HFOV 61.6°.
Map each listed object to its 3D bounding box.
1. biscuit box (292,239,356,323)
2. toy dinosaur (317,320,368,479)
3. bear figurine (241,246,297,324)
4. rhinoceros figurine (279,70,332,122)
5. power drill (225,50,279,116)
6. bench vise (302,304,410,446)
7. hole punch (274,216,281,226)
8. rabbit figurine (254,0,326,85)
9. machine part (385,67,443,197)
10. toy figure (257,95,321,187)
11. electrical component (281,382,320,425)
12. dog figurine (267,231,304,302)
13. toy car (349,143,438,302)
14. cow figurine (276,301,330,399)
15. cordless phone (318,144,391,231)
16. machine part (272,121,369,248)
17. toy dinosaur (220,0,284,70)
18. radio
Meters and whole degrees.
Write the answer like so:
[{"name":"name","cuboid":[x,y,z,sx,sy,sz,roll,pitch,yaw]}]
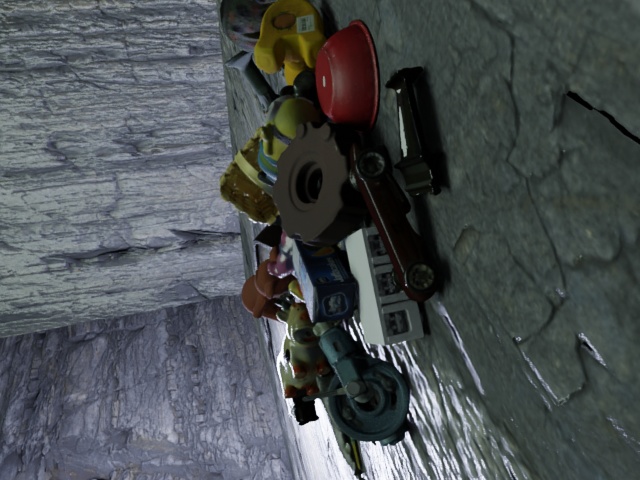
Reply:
[{"name":"biscuit box","cuboid":[0.001,0.050,0.821,0.203,0.063,0.059,-117,25,-65]},{"name":"toy dinosaur","cuboid":[0.017,0.257,1.087,0.198,0.105,0.471,104,153,-58]},{"name":"bear figurine","cuboid":[-0.090,0.096,1.135,0.196,0.132,0.120,-40,43,54]},{"name":"rhinoceros figurine","cuboid":[-0.023,-0.201,0.917,0.112,0.073,0.190,22,150,23]},{"name":"power drill","cuboid":[-0.120,-0.329,1.196,0.207,0.086,0.232,48,-173,-23]},{"name":"bench vise","cuboid":[0.054,0.199,0.792,0.240,0.129,0.223,56,-168,-71]},{"name":"hole punch","cuboid":[-0.080,-0.052,1.329,0.142,0.092,0.116,89,169,-50]},{"name":"rabbit figurine","cuboid":[-0.044,-0.320,0.924,0.173,0.122,0.162,64,-170,-60]},{"name":"machine part","cuboid":[0.102,-0.116,0.588,0.084,0.039,0.138,-156,56,-81]},{"name":"toy figure","cuboid":[-0.052,-0.155,0.870,0.180,0.089,0.082,110,171,-54]},{"name":"electrical component","cuboid":[-0.044,0.297,1.064,0.075,0.048,0.119,173,85,-68]},{"name":"dog figurine","cuboid":[-0.002,-0.003,0.971,0.192,0.108,0.219,39,130,14]},{"name":"toy car","cuboid":[0.087,-0.023,0.637,0.089,0.053,0.202,75,173,-86]},{"name":"cow figurine","cuboid":[-0.032,0.189,0.963,0.194,0.085,0.127,105,150,-49]},{"name":"cordless phone","cuboid":[0.044,-0.107,0.803,0.184,0.089,0.146,126,135,-57]},{"name":"machine part","cuboid":[-0.001,-0.079,0.761,0.179,0.056,0.179,-6,82,50]},{"name":"toy dinosaur","cuboid":[-0.124,-0.431,0.999,0.404,0.192,0.131,111,150,-64]},{"name":"radio","cuboid":[-0.085,0.075,1.305,0.073,0.131,0.229,-54,-23,-36]}]
